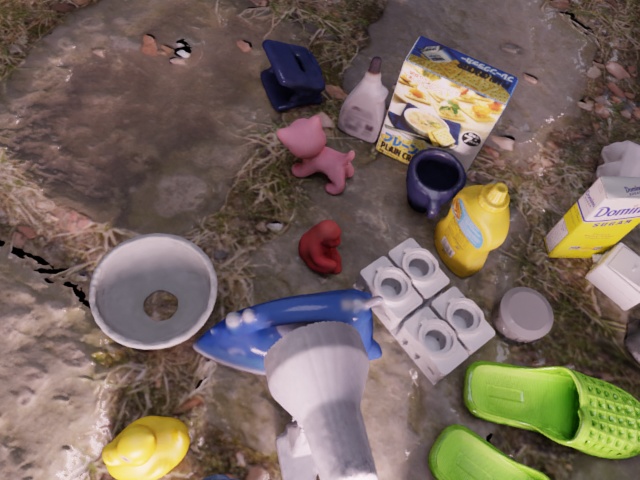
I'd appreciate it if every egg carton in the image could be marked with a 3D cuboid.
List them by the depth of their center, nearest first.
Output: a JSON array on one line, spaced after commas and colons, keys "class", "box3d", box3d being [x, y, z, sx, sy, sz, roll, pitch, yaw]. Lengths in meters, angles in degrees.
[{"class": "egg carton", "box3d": [0.551, -0.105, 0.992, 0.150, 0.069, 0.107, 25, 62, 6]}]

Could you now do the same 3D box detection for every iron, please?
[{"class": "iron", "box3d": [-0.041, 0.112, 0.756, 0.258, 0.141, 0.118, -4, 63, -10]}]

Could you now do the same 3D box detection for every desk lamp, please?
[{"class": "desk lamp", "box3d": [0.008, 0.221, 0.665, 0.118, 0.213, 0.203, -10, 64, -12]}]

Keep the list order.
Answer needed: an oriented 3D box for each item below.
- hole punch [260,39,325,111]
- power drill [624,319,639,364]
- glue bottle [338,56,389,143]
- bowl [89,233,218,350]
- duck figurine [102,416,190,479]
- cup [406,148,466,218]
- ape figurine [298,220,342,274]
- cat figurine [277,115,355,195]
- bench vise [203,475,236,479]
[{"class": "hole punch", "box3d": [-0.046, -0.295, 0.995, 0.101, 0.091, 0.108, -17, 66, -16]}, {"class": "power drill", "box3d": [0.531, 0.133, 0.787, 0.076, 0.208, 0.229, -30, 70, -20]}, {"class": "glue bottle", "box3d": [0.078, -0.232, 0.933, 0.078, 0.173, 0.037, 24, 62, 5]}, {"class": "bowl", "box3d": [-0.222, 0.079, 0.786, 0.167, 0.075, 0.167, 3, 62, -6]}, {"class": "duck figurine", "box3d": [-0.212, 0.248, 0.693, 0.105, 0.086, 0.077, -16, 66, -15]}, {"class": "cup", "box3d": [0.174, -0.073, 0.908, 0.091, 0.095, 0.118, 10, 62, -2]}, {"class": "ape figurine", "box3d": [0.008, 0.003, 0.848, 0.076, 0.092, 0.078, 24, 62, 5]}, {"class": "cat figurine", "box3d": [-0.003, -0.145, 0.908, 0.127, 0.118, 0.067, 24, 62, 5]}, {"class": "bench vise", "box3d": [-0.080, 0.337, 0.589, 0.122, 0.220, 0.207, -33, 71, -22]}]
